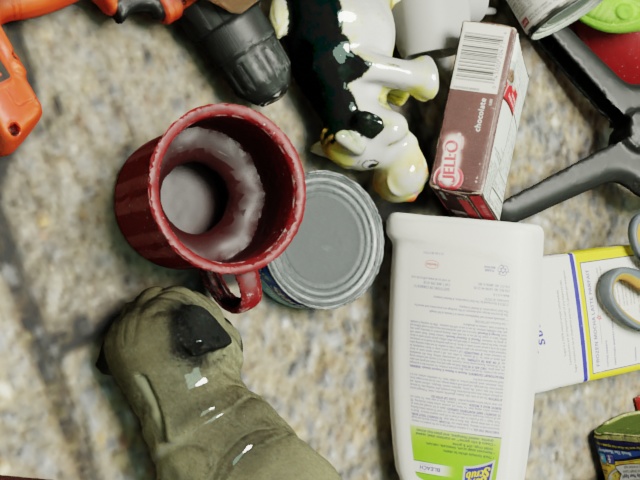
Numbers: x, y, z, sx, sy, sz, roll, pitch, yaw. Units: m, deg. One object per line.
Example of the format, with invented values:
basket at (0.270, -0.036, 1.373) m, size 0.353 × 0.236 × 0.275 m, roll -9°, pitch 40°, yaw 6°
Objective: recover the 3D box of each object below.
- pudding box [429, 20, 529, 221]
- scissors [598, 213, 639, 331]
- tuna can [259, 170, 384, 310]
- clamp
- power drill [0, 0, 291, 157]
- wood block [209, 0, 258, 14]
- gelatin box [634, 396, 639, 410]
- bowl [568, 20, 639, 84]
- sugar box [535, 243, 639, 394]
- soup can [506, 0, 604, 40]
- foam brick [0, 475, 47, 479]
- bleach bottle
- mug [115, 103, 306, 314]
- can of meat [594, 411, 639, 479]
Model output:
pudding box at (0.106, -0.074, 0.699) m, size 0.039 × 0.090 × 0.113 m, roll 12°, pitch 82°, yaw 18°
scissors at (0.284, 0.040, 0.777) m, size 0.201 × 0.016 × 0.096 m, roll 14°, pitch 78°, yaw -26°
tuna can at (-0.004, 0.001, 0.667) m, size 0.086 × 0.034 × 0.086 m, roll 2°, pitch 85°, yaw -29°
clamp at (0.218, -0.067, 0.767) m, size 0.210 × 0.036 × 0.164 m, roll 17°, pitch 81°, yaw -8°
power drill at (-0.122, -0.124, 0.600) m, size 0.187 × 0.057 × 0.184 m, roll -38°, pitch 100°, yaw -28°
wood block at (-0.020, -0.199, 0.516) m, size 0.090 × 0.206 × 0.090 m, roll 24°, pitch 70°, yaw -24°
gelatin box at (0.279, 0.147, 0.779) m, size 0.030 × 0.089 × 0.073 m, roll -20°, pitch 96°, yaw -28°
bowl at (0.261, -0.181, 0.813) m, size 0.161 × 0.055 × 0.162 m, roll 2°, pitch 85°, yaw -28°
sugar box at (0.190, 0.052, 0.764) m, size 0.176 × 0.048 × 0.093 m, roll -6°, pitch 89°, yaw -26°
soup can at (0.145, -0.196, 0.722) m, size 0.068 × 0.069 × 0.102 m, roll -26°, pitch 84°, yaw -28°
foam brick at (-0.155, 0.153, 0.564) m, size 0.078 × 0.053 × 0.051 m, roll 13°, pitch 80°, yaw -29°
bleach bottle at (0.084, 0.111, 0.682) m, size 0.068 × 0.103 × 0.251 m, roll 1°, pitch 95°, yaw -69°
mug at (-0.063, -0.014, 0.609) m, size 0.093 × 0.082 × 0.117 m, roll -24°, pitch 98°, yaw -28°
can of meat at (0.246, 0.170, 0.754) m, size 0.057 × 0.102 × 0.084 m, roll -16°, pitch 92°, yaw -28°
